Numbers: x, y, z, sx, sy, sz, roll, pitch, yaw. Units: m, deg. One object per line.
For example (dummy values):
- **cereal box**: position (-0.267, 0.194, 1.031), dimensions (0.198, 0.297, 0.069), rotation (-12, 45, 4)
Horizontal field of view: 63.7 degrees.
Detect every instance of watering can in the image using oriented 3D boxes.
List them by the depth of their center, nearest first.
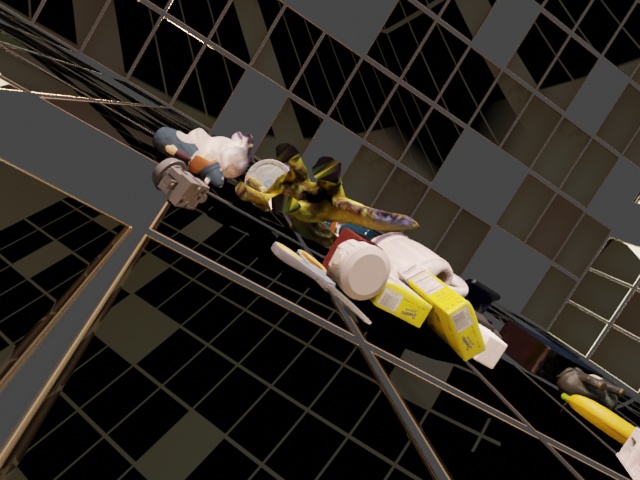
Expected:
- **watering can**: position (0.186, 0.059, 1.131), dimensions (0.346, 0.103, 0.227), rotation (12, 18, -44)

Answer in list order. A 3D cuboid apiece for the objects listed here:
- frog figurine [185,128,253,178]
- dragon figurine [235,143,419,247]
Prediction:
- **frog figurine**: position (-0.245, -0.197, 1.183), dimensions (0.160, 0.120, 0.140), rotation (-12, 37, -25)
- **dragon figurine**: position (0.003, -0.047, 0.929), dimensions (0.413, 0.123, 0.239), rotation (26, -13, 27)
